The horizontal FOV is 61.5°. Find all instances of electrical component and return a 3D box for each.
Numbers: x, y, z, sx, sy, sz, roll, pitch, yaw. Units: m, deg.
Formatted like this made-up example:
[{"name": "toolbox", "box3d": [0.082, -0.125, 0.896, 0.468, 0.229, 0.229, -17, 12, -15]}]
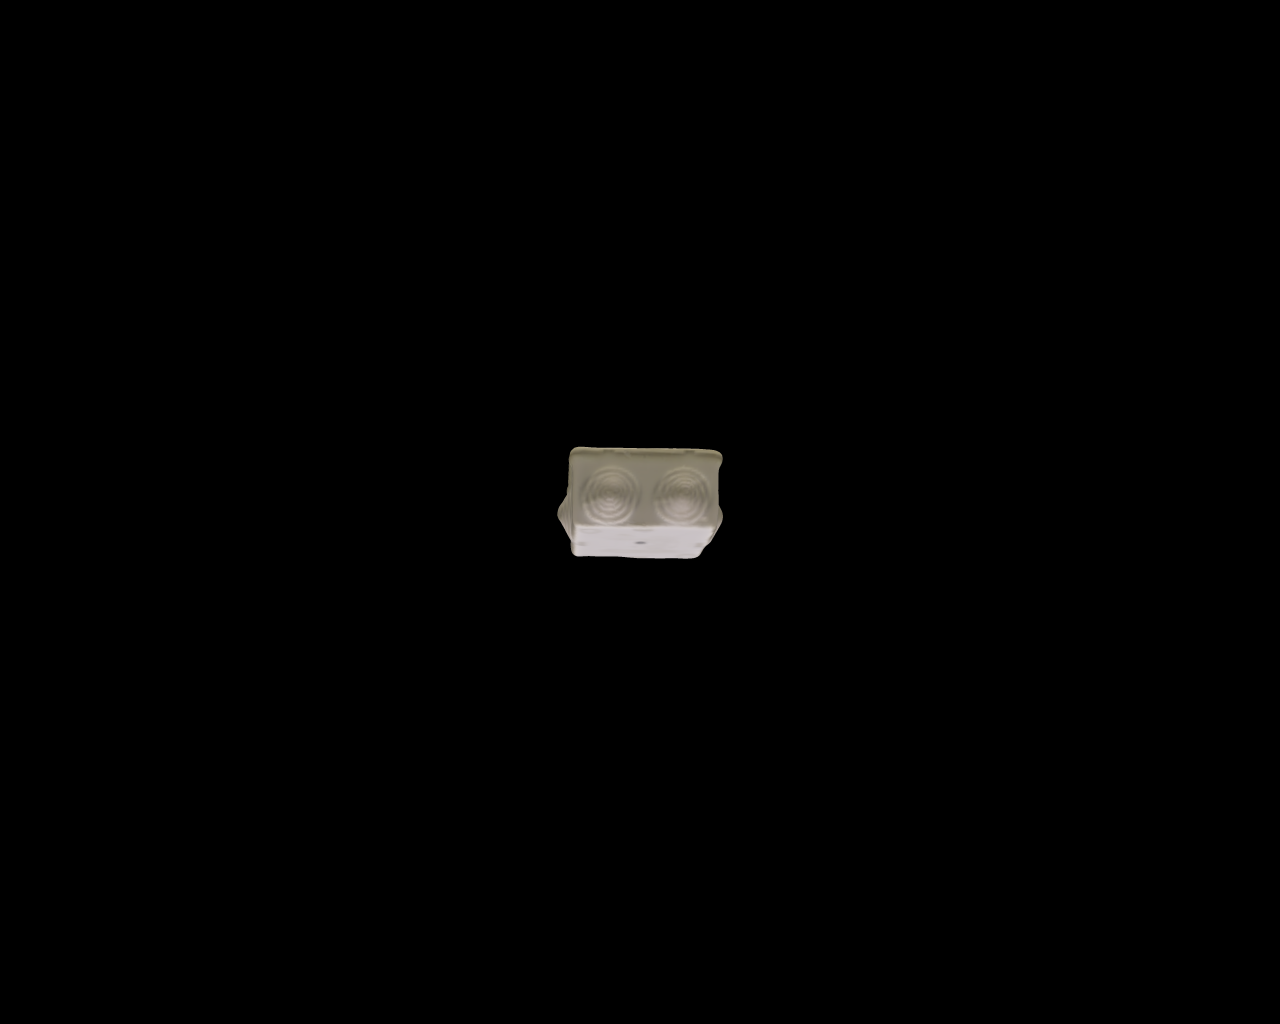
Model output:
[{"name": "electrical component", "box3d": [0.001, -0.003, 0.650, 0.100, 0.048, 0.099, 1, -15, -5]}]
